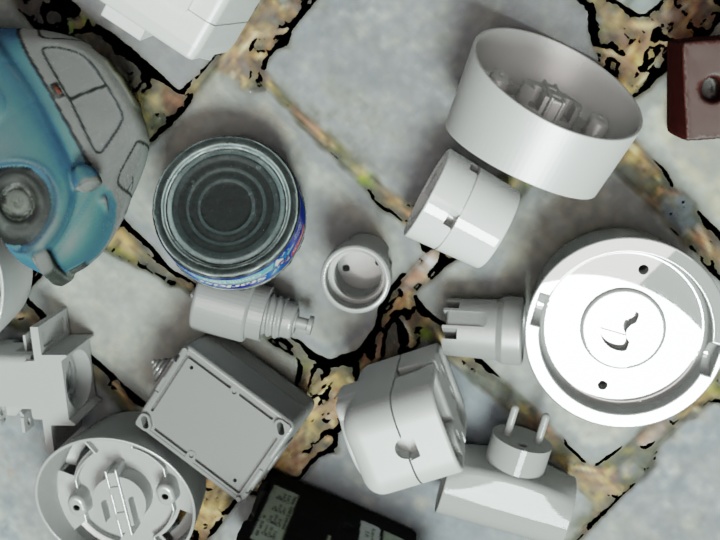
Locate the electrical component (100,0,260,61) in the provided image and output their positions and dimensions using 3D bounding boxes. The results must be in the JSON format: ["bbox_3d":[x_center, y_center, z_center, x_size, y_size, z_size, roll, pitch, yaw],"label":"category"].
[{"bbox_3d":[-0.095,-0.149,0.575,0.062,0.096,0.061,33,106,-2],"label":"electrical component"}]

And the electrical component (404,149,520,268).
[{"bbox_3d":[0.058,-0.033,0.608,0.047,0.055,0.055,27,106,-4],"label":"electrical component"}]

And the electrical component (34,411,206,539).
[{"bbox_3d":[-0.147,0.138,0.671,0.099,0.064,0.099,2,104,7],"label":"electrical component"}]

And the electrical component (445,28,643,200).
[{"bbox_3d":[0.097,-0.082,0.571,0.099,0.099,0.064,25,112,0],"label":"electrical component"}]

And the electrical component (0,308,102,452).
[{"bbox_3d":[-0.202,0.068,0.672,0.064,0.042,0.081,-1,104,9],"label":"electrical component"}]

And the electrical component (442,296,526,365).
[{"bbox_3d":[0.073,0.035,0.632,0.046,0.040,0.040,3,105,12],"label":"electrical component"}]

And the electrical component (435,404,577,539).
[{"bbox_3d":[0.092,0.119,0.647,0.077,0.044,0.079,15,105,3],"label":"electrical component"}]

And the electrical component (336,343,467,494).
[{"bbox_3d":[0.025,0.086,0.621,0.059,0.095,0.053,-19,101,11],"label":"electrical component"}]

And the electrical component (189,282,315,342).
[{"bbox_3d":[-0.066,0.024,0.645,0.078,0.040,0.040,14,105,2],"label":"electrical component"}]

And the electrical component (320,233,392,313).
[{"bbox_3d":[0.000,0.000,0.627,0.040,0.046,0.040,2,104,7],"label":"electrical component"}]

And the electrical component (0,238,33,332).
[{"bbox_3d":[-0.251,0.004,0.650,0.099,0.064,0.099,2,105,7],"label":"electrical component"}]

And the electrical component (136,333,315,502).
[{"bbox_3d":[-0.085,0.081,0.655,0.096,0.061,0.061,36,105,5],"label":"electrical component"}]

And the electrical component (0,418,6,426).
[{"bbox_3d":[-0.255,0.088,0.686,0.040,0.040,0.046,-32,104,14],"label":"electrical component"}]

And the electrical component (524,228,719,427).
[{"bbox_3d":[0.147,0.028,0.609,0.108,0.060,0.108,2,104,7],"label":"electrical component"}]
